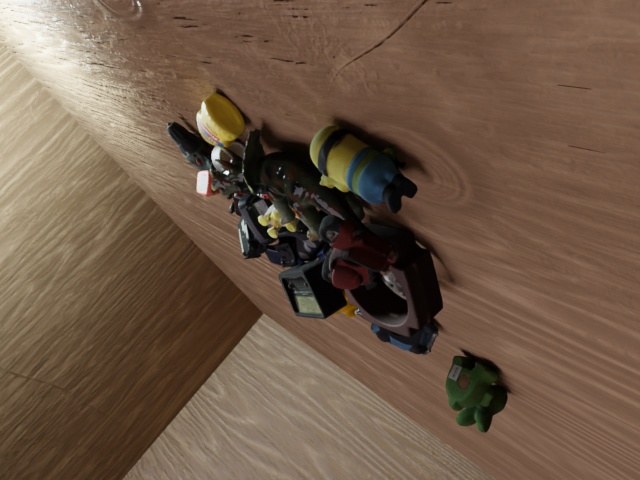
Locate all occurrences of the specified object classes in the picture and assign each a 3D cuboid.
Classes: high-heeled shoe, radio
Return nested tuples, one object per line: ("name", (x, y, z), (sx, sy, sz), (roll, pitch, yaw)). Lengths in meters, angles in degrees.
("high-heeled shoe", (-0.003, -0.004, 1.352), (0.145, 0.086, 0.248), (-11, 165, 24))
("radio", (-0.025, 0.125, 1.369), (0.131, 0.073, 0.230), (65, 157, -4))

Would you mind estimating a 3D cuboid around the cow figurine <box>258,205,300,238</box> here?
("cow figurine", (-0.063, -0.069, 1.236), (0.068, 0.098, 0.167), (50, 144, -17))

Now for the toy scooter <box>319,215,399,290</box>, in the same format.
("toy scooter", (0.069, 0.034, 0.929), (0.135, 0.075, 0.183), (17, 147, 16))

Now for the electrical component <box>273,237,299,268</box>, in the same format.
("electrical component", (-0.075, 0.015, 1.427), (0.048, 0.119, 0.074), (-12, 110, 22))

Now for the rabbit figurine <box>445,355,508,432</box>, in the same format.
("rabbit figurine", (0.396, 0.382, 1.304), (0.170, 0.159, 0.121), (31, 161, -29))

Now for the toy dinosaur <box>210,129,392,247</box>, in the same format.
("toy dinosaur", (-0.042, -0.107, 1.016), (0.405, 0.131, 0.192), (17, 153, 41))

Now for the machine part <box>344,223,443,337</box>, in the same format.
("machine part", (0.131, 0.073, 1.041), (0.202, 0.087, 0.200), (16, 132, 51))

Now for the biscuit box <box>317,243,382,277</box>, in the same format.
("biscuit box", (0.088, 0.078, 1.312), (0.202, 0.059, 0.063), (42, 165, -5))

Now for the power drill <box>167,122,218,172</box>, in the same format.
("power drill", (-0.282, -0.205, 1.375), (0.208, 0.086, 0.231), (16, 153, 50))

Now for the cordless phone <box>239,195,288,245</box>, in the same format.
("cordless phone", (-0.151, -0.082, 1.426), (0.146, 0.089, 0.184), (59, -177, -23))

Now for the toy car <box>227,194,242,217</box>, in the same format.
("toy car", (-0.221, -0.104, 1.565), (0.089, 0.053, 0.202), (19, 166, 0))

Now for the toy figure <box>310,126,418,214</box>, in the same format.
("toy figure", (0.061, -0.111, 0.805), (0.180, 0.082, 0.089), (38, 147, 40))

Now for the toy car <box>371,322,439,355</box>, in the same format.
("toy car", (0.218, 0.217, 1.343), (0.162, 0.109, 0.103), (23, -178, 20))

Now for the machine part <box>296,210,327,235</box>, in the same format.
("machine part", (0.011, -0.039, 1.155), (0.139, 0.084, 0.039), (-1, 120, 55))

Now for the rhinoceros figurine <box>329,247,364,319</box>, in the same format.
("rhinoceros figurine", (0.079, 0.088, 1.219), (0.112, 0.073, 0.190), (113, 133, -74))

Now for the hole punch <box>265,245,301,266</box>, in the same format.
("hole punch", (-0.098, 0.032, 1.593), (0.116, 0.092, 0.142), (30, 158, 24))

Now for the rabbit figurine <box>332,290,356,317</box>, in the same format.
("rabbit figurine", (0.114, 0.158, 1.434), (0.173, 0.122, 0.162), (30, 159, -16))

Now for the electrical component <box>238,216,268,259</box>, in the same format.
("electrical component", (-0.191, -0.015, 1.526), (0.134, 0.058, 0.115), (141, 118, -67))
